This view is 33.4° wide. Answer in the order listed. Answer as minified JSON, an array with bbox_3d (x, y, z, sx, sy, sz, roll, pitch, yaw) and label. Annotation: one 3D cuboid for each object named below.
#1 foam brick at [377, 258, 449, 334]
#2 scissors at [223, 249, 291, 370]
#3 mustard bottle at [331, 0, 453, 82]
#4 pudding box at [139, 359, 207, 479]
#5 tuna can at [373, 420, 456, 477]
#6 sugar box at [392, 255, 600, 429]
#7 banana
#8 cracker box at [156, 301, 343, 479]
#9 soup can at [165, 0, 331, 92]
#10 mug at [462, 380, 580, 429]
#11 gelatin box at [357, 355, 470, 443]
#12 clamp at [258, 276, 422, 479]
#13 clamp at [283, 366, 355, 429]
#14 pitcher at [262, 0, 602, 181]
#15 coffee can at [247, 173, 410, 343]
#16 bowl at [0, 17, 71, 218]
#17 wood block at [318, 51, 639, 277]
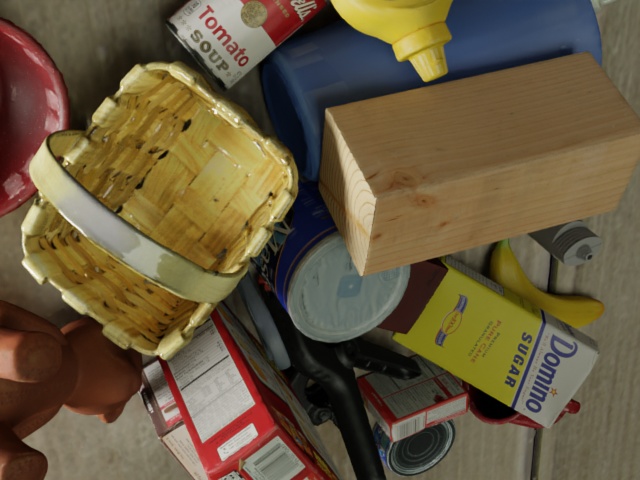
[{"bbox_3d":[0.070,0.039,0.983,0.052,0.051,0.078,20,108,-38],"label":"foam brick"},{"bbox_3d":[-0.064,0.024,0.851,0.016,0.096,0.201,-25,121,-8],"label":"scissors"},{"bbox_3d":[0.044,-0.201,0.740,0.096,0.058,0.191,-23,92,-18],"label":"mustard bottle"},{"bbox_3d":[-0.114,0.168,0.940,0.039,0.090,0.113,-34,130,-4],"label":"pudding box"},{"bbox_3d":[0.099,0.206,1.122,0.086,0.034,0.086,-14,126,-21],"label":"tuna can"},{"bbox_3d":[0.167,0.096,1.016,0.176,0.048,0.093,30,106,2],"label":"sugar box"},{"bbox_3d":[0.226,0.056,1.090,0.070,0.037,0.197,-48,130,8],"label":"banana"},{"bbox_3d":[-0.060,0.143,0.872,0.072,0.214,0.164,-36,131,0],"label":"cracker box"},{"bbox_3d":[-0.052,-0.165,0.769,0.102,0.069,0.068,-41,131,1],"label":"soup can"},{"bbox_3d":[0.217,0.153,1.102,0.081,0.117,0.093,20,87,-42],"label":"mug"},{"bbox_3d":[0.092,0.154,1.057,0.089,0.073,0.030,-19,129,-19],"label":"gelatin box"},{"bbox_3d":[0.015,0.113,0.951,0.036,0.164,0.210,-26,120,32],"label":"clamp"},{"bbox_3d":[0.006,0.163,1.038,0.120,0.039,0.171,-10,124,-29],"label":"clamp"},{"bbox_3d":[0.080,-0.143,0.827,0.242,0.149,0.145,-20,156,-12],"label":"pitcher"},{"bbox_3d":[-0.006,0.001,0.856,0.102,0.140,0.103,-14,126,-21],"label":"coffee can"},{"bbox_3d":[-0.254,-0.088,0.716,0.161,0.055,0.162,-14,126,-21],"label":"bowl"},{"bbox_3d":[0.113,-0.056,0.763,0.205,0.091,0.090,-15,145,-15],"label":"wood block"}]
